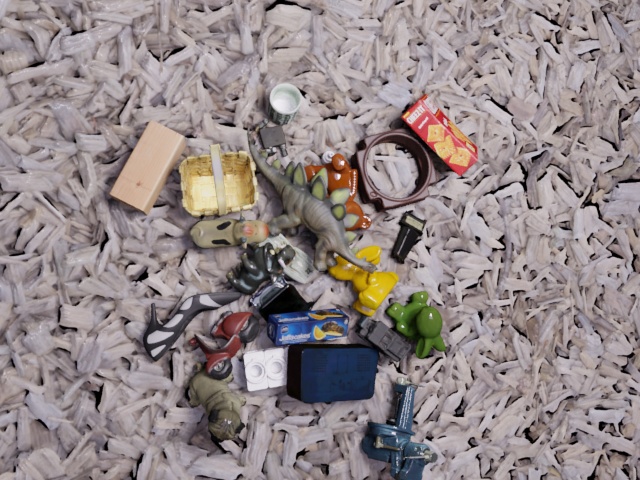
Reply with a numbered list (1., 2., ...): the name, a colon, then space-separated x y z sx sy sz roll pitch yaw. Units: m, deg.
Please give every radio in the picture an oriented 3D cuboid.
1. radio: 0.032 0.324 1.319 0.229 0.073 0.131 7 85 -31

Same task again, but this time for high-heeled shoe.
1. high-heeled shoe: -0.308 0.207 1.308 0.249 0.086 0.145 -9 87 -4

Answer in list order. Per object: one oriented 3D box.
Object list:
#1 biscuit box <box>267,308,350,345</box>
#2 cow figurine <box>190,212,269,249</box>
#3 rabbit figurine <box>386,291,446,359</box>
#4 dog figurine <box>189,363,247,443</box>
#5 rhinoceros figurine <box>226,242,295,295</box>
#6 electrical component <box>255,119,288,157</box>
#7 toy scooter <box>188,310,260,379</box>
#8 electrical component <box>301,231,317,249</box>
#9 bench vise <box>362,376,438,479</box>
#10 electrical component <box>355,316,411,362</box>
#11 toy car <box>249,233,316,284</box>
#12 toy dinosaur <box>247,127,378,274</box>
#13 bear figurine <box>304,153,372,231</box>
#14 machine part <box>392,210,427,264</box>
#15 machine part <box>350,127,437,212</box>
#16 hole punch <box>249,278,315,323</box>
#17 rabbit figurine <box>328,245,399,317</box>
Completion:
1. biscuit box: -0.028 0.213 1.326 0.202 0.063 0.059 -2 109 -29
2. cow figurine: -0.218 -0.020 1.296 0.195 0.127 0.085 -3 89 11
3. rabbit figurine: 0.253 0.216 1.356 0.121 0.170 0.159 -15 87 -10
4. dog figurine: -0.245 0.369 1.247 0.172 0.190 0.121 43 79 -2
5. rhinoceros figurine: -0.143 0.069 1.309 0.190 0.073 0.112 -39 91 28
6. electrical component: -0.128 -0.264 1.401 0.078 0.045 0.102 -9 86 -9
7. toy scooter: -0.242 0.240 1.313 0.135 0.075 0.184 20 59 22
8. electrical component: -0.003 -0.004 1.400 0.094 0.021 0.063 -6 97 10
9. bench vise: 0.199 0.457 1.317 0.129 0.224 0.240 22 67 -23
10. electrical component: 0.153 0.247 1.365 0.134 0.115 0.058 39 78 -6
11. toy car: -0.098 0.033 1.372 0.202 0.056 0.073 39 80 -4
12. toy dinosaur: -0.035 -0.084 1.320 0.471 0.105 0.198 39 114 8
13. bear figurine: 0.049 -0.107 1.380 0.120 0.132 0.195 -17 83 19
14. machine part: 0.233 -0.005 1.443 0.084 0.039 0.139 25 79 -15
15. machine part: 0.195 -0.186 1.429 0.201 0.087 0.201 -15 86 -10
16. hole punch: -0.101 0.163 1.354 0.142 0.092 0.115 -41 121 -14
17. rabbit figurine: 0.107 0.088 1.377 0.173 0.121 0.162 31 77 13
